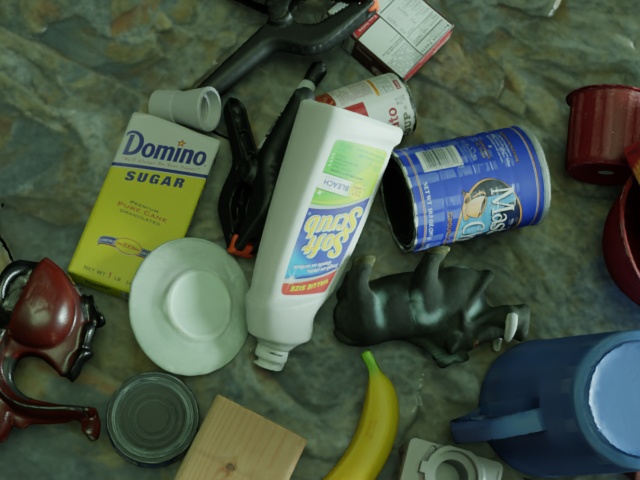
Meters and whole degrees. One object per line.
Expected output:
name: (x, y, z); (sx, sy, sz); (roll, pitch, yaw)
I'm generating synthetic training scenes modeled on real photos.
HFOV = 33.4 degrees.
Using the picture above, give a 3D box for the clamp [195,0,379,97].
clamp: (-0.045, -0.218, 1.090); (0.210, 0.036, 0.164); (-2, 76, 9)

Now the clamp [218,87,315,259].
clamp: (-0.055, -0.070, 1.031); (0.039, 0.120, 0.171); (13, 72, -38)

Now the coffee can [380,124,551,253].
coffee can: (0.140, -0.051, 1.048); (0.140, 0.103, 0.103); (-12, 75, -11)

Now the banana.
banana: (0.023, 0.203, 0.986); (0.069, 0.037, 0.197); (29, 74, 1)

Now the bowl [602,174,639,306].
bowl: (0.332, 0.012, 1.061); (0.161, 0.055, 0.162); (15, 62, -32)

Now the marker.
marker: (-0.027, -0.136, 1.095); (0.020, 0.020, 0.121); (30, 71, 2)

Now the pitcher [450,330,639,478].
pitcher: (0.221, 0.145, 0.924); (0.145, 0.243, 0.149); (33, 78, 1)

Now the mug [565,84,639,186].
mug: (0.304, -0.102, 1.102); (0.117, 0.093, 0.081); (20, 73, -41)

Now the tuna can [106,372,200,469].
tuna can: (-0.153, 0.164, 0.976); (0.086, 0.034, 0.086); (2, 72, -7)

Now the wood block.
wood block: (-0.098, 0.252, 0.927); (0.091, 0.090, 0.206); (27, 71, 2)

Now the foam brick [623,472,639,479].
foam brick: (0.328, 0.201, 1.015); (0.078, 0.051, 0.053); (5, 95, -6)

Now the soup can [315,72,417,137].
soup can: (0.038, -0.123, 1.075); (0.102, 0.068, 0.068); (-20, 76, -14)

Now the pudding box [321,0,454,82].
pudding box: (0.071, -0.226, 1.128); (0.113, 0.039, 0.090); (42, 73, 4)

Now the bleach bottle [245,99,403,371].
bleach bottle: (-0.007, 0.001, 1.003); (0.102, 0.068, 0.251); (12, 97, -38)

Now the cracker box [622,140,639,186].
cracker box: (0.405, -0.023, 1.048); (0.163, 0.072, 0.214); (-22, 87, -40)

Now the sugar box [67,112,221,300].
sugar box: (-0.167, -0.030, 1.029); (0.093, 0.048, 0.176); (19, 73, -4)
